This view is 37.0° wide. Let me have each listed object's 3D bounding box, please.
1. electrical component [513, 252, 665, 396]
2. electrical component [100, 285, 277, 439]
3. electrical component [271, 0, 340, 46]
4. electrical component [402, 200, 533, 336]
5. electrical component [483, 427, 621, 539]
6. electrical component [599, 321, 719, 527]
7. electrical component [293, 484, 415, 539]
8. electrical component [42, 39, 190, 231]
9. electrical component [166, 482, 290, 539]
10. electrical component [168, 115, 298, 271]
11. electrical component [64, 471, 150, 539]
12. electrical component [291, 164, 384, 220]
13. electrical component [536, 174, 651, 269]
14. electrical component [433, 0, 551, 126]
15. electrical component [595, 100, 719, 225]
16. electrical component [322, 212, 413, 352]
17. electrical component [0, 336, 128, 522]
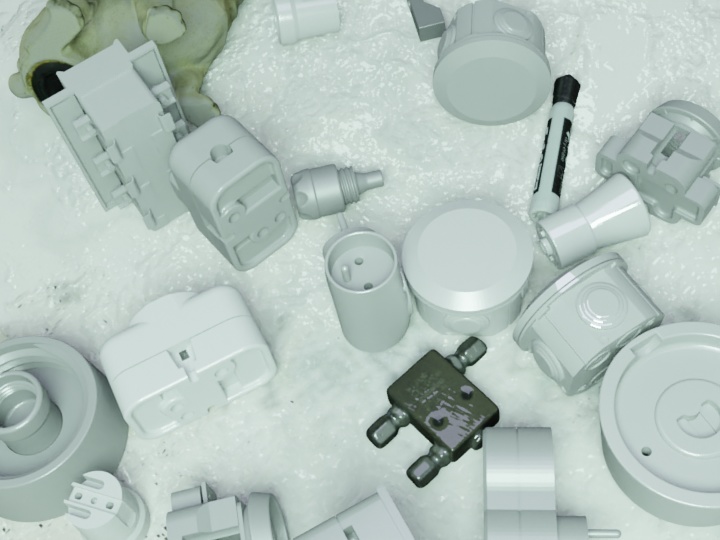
[{"bbox_3d":[0.134,0.032,0.632,0.080,0.080,0.051,-32,66,-11],"label":"electrical component"},{"bbox_3d":[-0.108,0.053,0.667,0.095,0.053,0.059,-26,59,-8],"label":"electrical component"},{"bbox_3d":[-0.041,-0.194,0.816,0.046,0.040,0.040,-11,58,-6],"label":"electrical component"},{"bbox_3d":[0.068,0.000,0.676,0.080,0.051,0.080,-3,59,6],"label":"electrical component"},{"bbox_3d":[0.104,0.151,0.580,0.074,0.052,0.138,-1,59,7],"label":"electrical component"},{"bbox_3d":[0.186,0.090,0.600,0.108,0.060,0.108,-3,59,6],"label":"electrical component"},{"bbox_3d":[0.034,0.213,0.521,0.060,0.105,0.186,-27,59,-9],"label":"electrical component"},{"bbox_3d":[-0.149,-0.084,0.716,0.079,0.121,0.063,-33,63,-11],"label":"electrical component"},{"bbox_3d":[-0.071,0.156,0.599,0.057,0.058,0.078,-14,59,3],"label":"electrical component"},{"bbox_3d":[-0.085,-0.052,0.703,0.054,0.095,0.059,-38,62,-15],"label":"electrical component"},{"bbox_3d":[-0.148,0.141,0.625,0.040,0.046,0.040,-3,59,6],"label":"electrical component"},{"bbox_3d":[-0.015,-0.056,0.731,0.061,0.035,0.035,-13,58,-3],"label":"electrical component"},{"bbox_3d":[0.147,-0.028,0.689,0.065,0.044,0.044,-26,59,-2],"label":"electrical component"},{"bbox_3d":[0.091,-0.142,0.743,0.080,0.080,0.051,0,54,8],"label":"electrical component"},{"bbox_3d":[0.202,-0.072,0.698,0.078,0.058,0.057,32,71,24],"label":"electrical component"},{"bbox_3d":[0.000,0.000,0.671,0.044,0.077,0.079,-18,58,-4],"label":"electrical component"},{"bbox_3d":[-0.202,0.091,0.653,0.108,0.060,0.108,-3,59,6],"label":"electrical component"}]
